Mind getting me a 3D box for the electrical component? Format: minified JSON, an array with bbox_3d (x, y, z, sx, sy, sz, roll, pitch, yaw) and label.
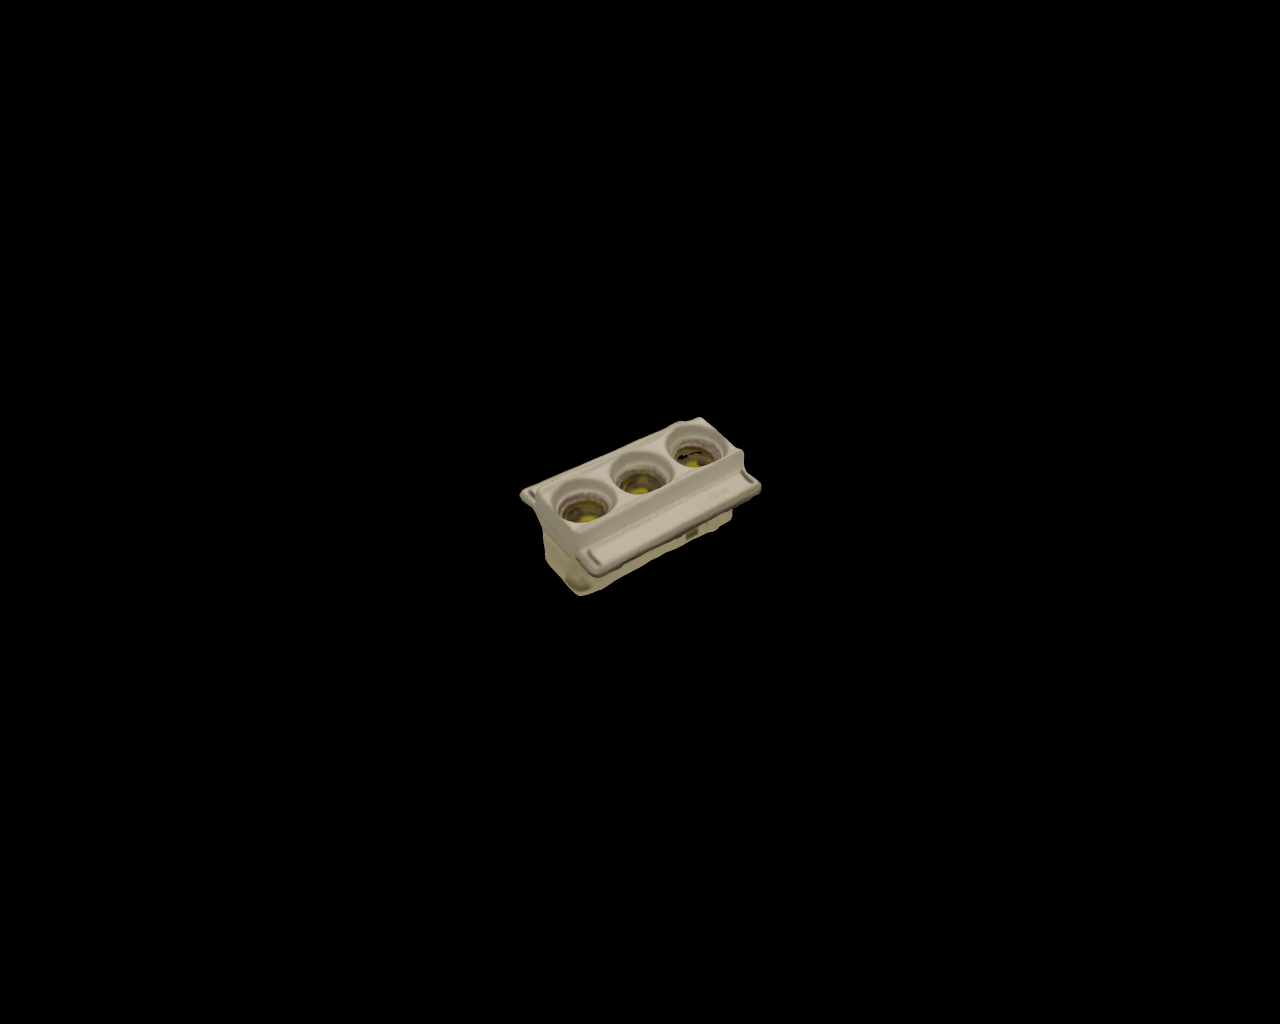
[{"bbox_3d":[0.001,-0.003,0.650,0.121,0.063,0.079,-27,50,-25],"label":"electrical component"}]
